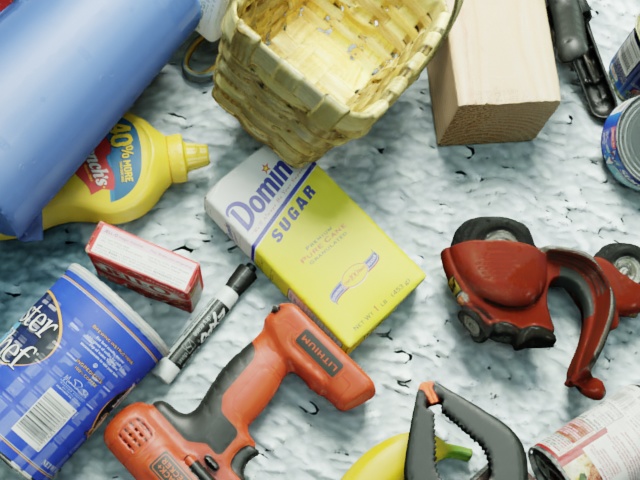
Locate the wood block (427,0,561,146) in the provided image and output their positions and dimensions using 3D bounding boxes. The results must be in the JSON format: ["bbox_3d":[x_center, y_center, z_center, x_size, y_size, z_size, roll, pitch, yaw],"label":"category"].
[{"bbox_3d":[0.142,-0.196,0.935,0.090,0.091,0.206,-4,73,-6],"label":"wood block"}]

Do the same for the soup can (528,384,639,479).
[{"bbox_3d":[0.225,0.167,0.842,0.102,0.068,0.068,-29,77,-13],"label":"soup can"}]

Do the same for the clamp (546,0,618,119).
[{"bbox_3d":[0.217,-0.199,0.935,0.039,0.120,0.171,-20,70,16],"label":"clamp"}]

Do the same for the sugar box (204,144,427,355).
[{"bbox_3d":[-0.006,0.001,0.888,0.093,0.048,0.176,-42,82,-15],"label":"sugar box"}]

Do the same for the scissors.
[{"bbox_3d":[-0.029,-0.187,0.959,0.201,0.016,0.096,-32,79,-12],"label":"scissors"}]

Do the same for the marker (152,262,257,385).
[{"bbox_3d":[-0.093,0.067,0.877,0.020,0.020,0.121,37,74,7],"label":"marker"}]

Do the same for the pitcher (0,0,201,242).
[{"bbox_3d":[-0.209,-0.133,0.807,0.145,0.149,0.242,34,70,11],"label":"pitcher"}]

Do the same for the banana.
[{"bbox_3d":[0.036,0.216,0.831,0.069,0.037,0.197,41,75,9],"label":"banana"}]

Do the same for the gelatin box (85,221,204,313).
[{"bbox_3d":[-0.140,0.024,0.858,0.089,0.073,0.030,22,73,3],"label":"gelatin box"}]

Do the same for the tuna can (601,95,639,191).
[{"bbox_3d":[0.290,-0.085,0.931,0.086,0.034,0.086,1,86,-12],"label":"tuna can"}]

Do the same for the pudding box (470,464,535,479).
[{"bbox_3d":[0.149,0.236,0.831,0.090,0.039,0.113,-39,79,-13],"label":"pudding box"}]

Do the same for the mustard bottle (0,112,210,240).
[{"bbox_3d":[-0.188,-0.059,0.887,0.191,0.058,0.096,-8,69,-6],"label":"mustard bottle"}]

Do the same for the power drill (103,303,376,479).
[{"bbox_3d":[-0.046,0.156,0.832,0.187,0.057,0.184,-42,81,-15],"label":"power drill"}]

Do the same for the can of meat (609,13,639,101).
[{"bbox_3d":[0.315,-0.166,0.941,0.102,0.084,0.057,-13,75,-8],"label":"can of meat"}]

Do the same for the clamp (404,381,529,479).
[{"bbox_3d":[0.115,0.208,0.797,0.164,0.036,0.210,-31,75,-5],"label":"clamp"}]

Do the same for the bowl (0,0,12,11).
[{"bbox_3d":[-0.223,-0.173,0.921,0.162,0.055,0.162,1,73,-4],"label":"bowl"}]

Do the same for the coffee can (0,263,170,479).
[{"bbox_3d":[-0.200,0.103,0.814,0.103,0.103,0.140,40,75,8],"label":"coffee can"}]
